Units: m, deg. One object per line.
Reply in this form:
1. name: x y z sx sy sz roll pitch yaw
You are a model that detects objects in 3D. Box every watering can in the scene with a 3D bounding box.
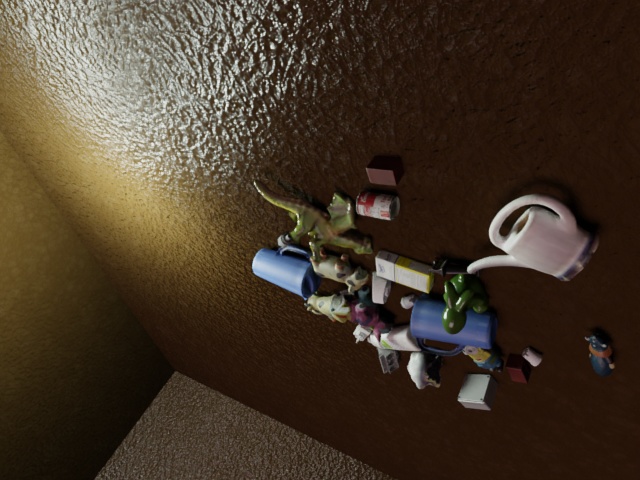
1. watering can: 0.501 0.022 1.222 0.225 0.106 0.339 28 145 9

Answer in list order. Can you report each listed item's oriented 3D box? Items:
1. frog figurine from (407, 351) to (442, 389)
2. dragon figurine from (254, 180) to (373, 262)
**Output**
1. frog figurine: 0.365 0.476 1.906 0.159 0.123 0.137 -7 96 56
2. dragon figurine: 0.005 -0.079 1.568 0.239 0.125 0.406 -31 113 35
